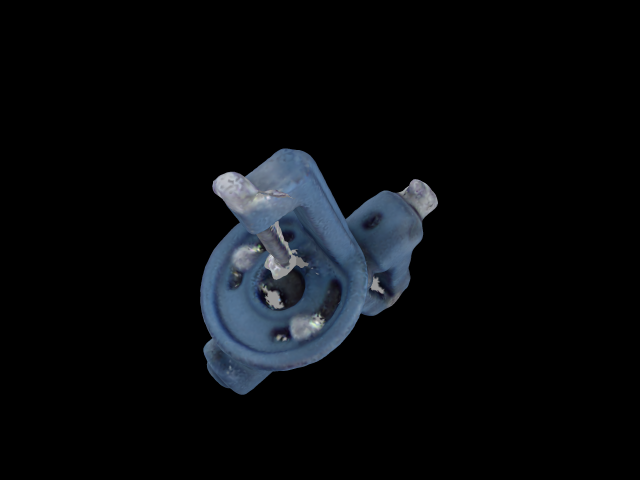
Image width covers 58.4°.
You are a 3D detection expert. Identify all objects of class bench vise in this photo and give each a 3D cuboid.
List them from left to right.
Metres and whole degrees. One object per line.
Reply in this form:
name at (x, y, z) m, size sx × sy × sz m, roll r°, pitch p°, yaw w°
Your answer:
bench vise at (-0.006, -0.004, 0.404) m, size 0.121 × 0.220 × 0.208 m, roll 29°, pitch 60°, yaw 19°
